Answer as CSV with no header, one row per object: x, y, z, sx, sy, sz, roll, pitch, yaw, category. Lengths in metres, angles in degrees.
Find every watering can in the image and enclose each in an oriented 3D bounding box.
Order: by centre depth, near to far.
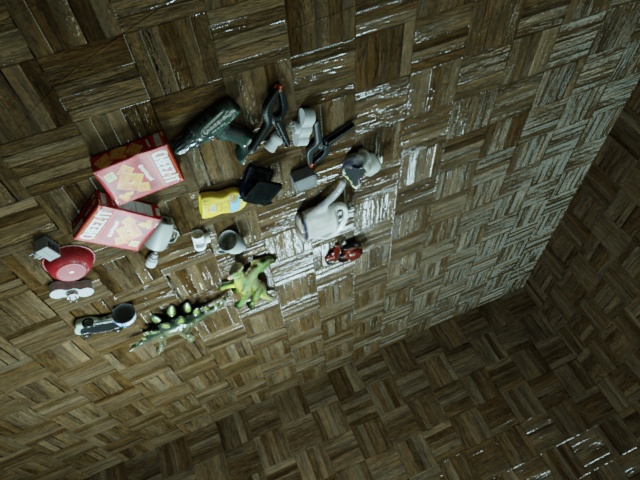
0.006,-0.100,1.989,0.225,0.106,0.339,-19,147,-12,watering can

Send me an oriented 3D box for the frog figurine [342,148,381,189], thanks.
0.157,-0.279,1.886,0.162,0.123,0.134,-50,153,-37,frog figurine

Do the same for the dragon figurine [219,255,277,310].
-0.266,0.167,2.182,0.240,0.124,0.409,-50,152,17,dragon figurine
